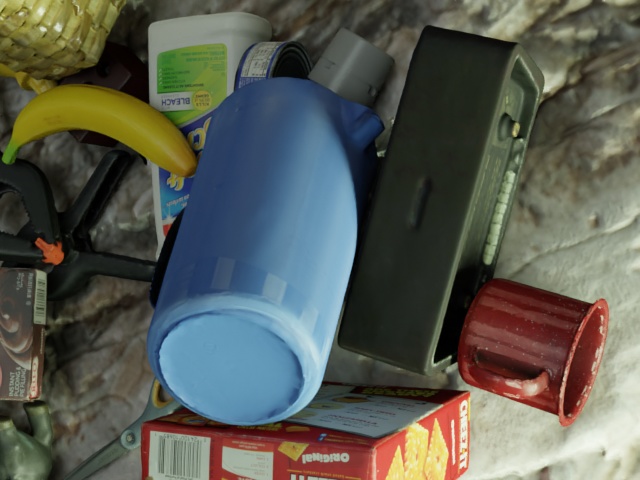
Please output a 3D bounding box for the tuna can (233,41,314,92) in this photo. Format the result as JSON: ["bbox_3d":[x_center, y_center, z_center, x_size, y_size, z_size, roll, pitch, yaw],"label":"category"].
[{"bbox_3d":[-0.034,-0.113,0.841,0.034,0.086,0.086,5,90,24],"label":"tuna can"}]

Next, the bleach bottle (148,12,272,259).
[{"bbox_3d":[-0.088,-0.054,0.876,0.103,0.068,0.251,-2,90,23],"label":"bleach bottle"}]

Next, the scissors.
[{"bbox_3d":[-0.144,0.179,0.916,0.096,0.016,0.202,44,105,18],"label":"scissors"}]

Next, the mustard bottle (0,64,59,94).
[{"bbox_3d":[-0.284,-0.207,0.965,0.096,0.058,0.192,-34,76,13],"label":"mustard bottle"}]

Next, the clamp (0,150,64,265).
[{"bbox_3d":[-0.296,-0.056,0.938,0.210,0.036,0.164,31,80,17],"label":"clamp"}]

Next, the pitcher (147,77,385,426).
[{"bbox_3d":[-0.045,0.008,0.725,0.145,0.242,0.149,13,128,-1],"label":"pitcher"}]

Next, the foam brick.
[{"bbox_3d":[-0.187,-0.126,0.924,0.053,0.051,0.078,44,104,18],"label":"foam brick"}]

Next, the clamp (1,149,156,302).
[{"bbox_3d":[-0.209,0.013,0.938,0.172,0.039,0.120,-35,70,22],"label":"clamp"}]

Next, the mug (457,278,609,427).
[{"bbox_3d":[0.143,0.079,0.746,0.082,0.117,0.093,16,117,28],"label":"mug"}]

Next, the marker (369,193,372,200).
[{"bbox_3d":[-0.006,0.001,0.861,0.121,0.020,0.020,-46,73,15],"label":"marker"}]

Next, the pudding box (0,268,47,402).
[{"bbox_3d":[-0.283,0.080,0.912,0.090,0.039,0.113,2,82,5],"label":"pudding box"}]

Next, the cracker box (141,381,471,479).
[{"bbox_3d":[0.000,0.149,0.748,0.164,0.213,0.072,1,91,23],"label":"cracker box"}]

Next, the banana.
[{"bbox_3d":[-0.180,-0.092,0.869,0.198,0.037,0.069,6,106,29],"label":"banana"}]
